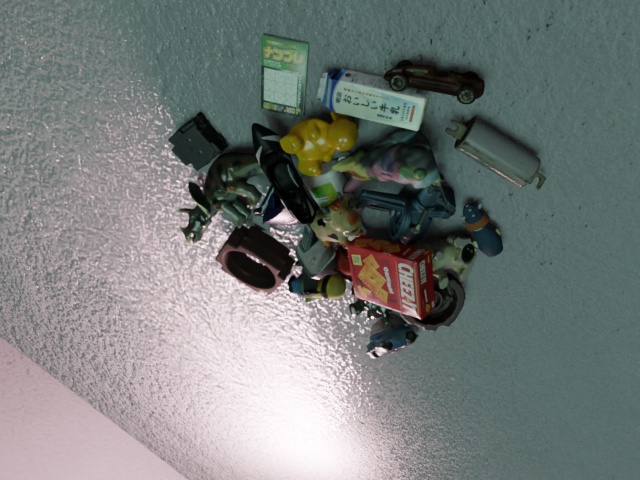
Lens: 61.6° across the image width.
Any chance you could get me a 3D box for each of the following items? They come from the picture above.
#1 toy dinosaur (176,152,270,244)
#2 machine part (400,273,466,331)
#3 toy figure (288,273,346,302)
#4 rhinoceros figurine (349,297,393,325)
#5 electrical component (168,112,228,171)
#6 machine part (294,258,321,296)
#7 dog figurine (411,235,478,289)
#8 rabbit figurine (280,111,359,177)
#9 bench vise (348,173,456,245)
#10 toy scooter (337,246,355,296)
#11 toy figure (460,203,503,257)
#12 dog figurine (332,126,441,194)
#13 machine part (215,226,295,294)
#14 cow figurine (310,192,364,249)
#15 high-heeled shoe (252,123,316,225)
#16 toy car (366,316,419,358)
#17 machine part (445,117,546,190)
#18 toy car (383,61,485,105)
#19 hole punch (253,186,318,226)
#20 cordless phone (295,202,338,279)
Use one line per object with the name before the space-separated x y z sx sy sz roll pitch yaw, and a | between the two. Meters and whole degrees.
toy dinosaur | -0.240 -0.151 1.412 0.192 0.131 0.404 33 126 -8
machine part | 0.298 0.157 1.444 0.179 0.056 0.179 0 110 0
toy figure | -0.008 0.137 1.572 0.180 0.089 0.082 -3 135 22
rhinoceros figurine | 0.170 0.184 1.549 0.190 0.073 0.112 -26 116 36
electrical component | -0.323 -0.249 1.397 0.134 0.058 0.114 -28 112 37
machine part | -0.033 0.092 1.526 0.084 0.139 0.039 -19 155 30
dog figurine | 0.285 0.032 1.376 0.191 0.172 0.121 21 119 56
rabbit figurine | 0.025 -0.227 1.204 0.173 0.162 0.121 0 130 51
bench vise | 0.190 -0.082 1.273 0.241 0.129 0.223 11 149 -7
toy scooter | 0.103 0.093 1.496 0.184 0.075 0.135 35 126 -12
toy figure | 0.385 -0.028 1.291 0.154 0.064 0.058 54 165 -18
dog figurine | 0.141 -0.161 1.195 0.219 0.192 0.108 -22 127 11
machine part | -0.187 0.056 1.554 0.201 0.087 0.201 32 147 -9
cow figurine | 0.039 -0.045 1.282 0.127 0.085 0.195 48 161 -18
high-heeled shoe | -0.089 -0.145 1.235 0.086 0.145 0.248 -30 118 15
toy car | 0.202 0.282 1.593 0.109 0.161 0.103 -48 57 50
machine part | 0.378 -0.186 1.147 0.243 0.079 0.079 30 133 -4
toy car | 0.231 -0.323 1.083 0.202 0.089 0.053 16 133 12
hole punch | -0.081 -0.078 1.372 0.092 0.142 0.115 55 128 34
cordless phone | -0.003 -0.004 1.420 0.089 0.147 0.184 -10 130 -20
